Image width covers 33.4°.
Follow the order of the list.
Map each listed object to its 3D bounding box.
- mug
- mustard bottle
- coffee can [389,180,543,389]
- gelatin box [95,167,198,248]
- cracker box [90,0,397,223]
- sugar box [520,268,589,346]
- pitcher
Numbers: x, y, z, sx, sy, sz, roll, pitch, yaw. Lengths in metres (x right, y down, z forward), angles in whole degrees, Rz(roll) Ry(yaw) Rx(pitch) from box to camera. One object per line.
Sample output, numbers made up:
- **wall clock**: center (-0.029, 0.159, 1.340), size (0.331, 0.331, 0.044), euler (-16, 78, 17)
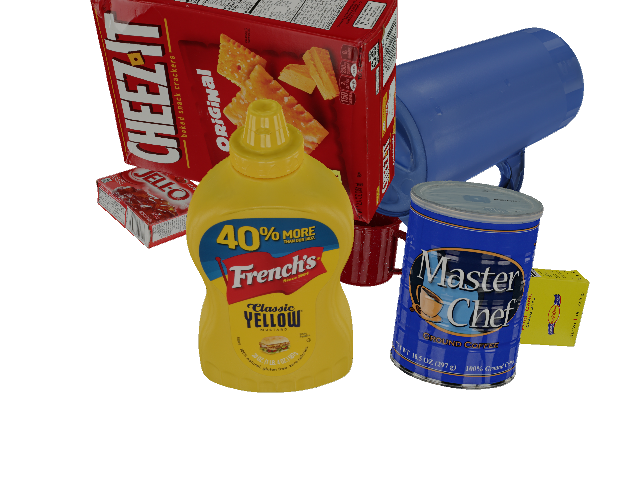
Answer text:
- **mug**: center (0.061, 0.005, 1.268), size (0.117, 0.081, 0.093), euler (16, 28, 24)
- **mustard bottle**: center (-0.028, 0.004, 0.621), size (0.096, 0.192, 0.058), euler (0, 38, 1)
- **coffee can**: center (0.114, 0.033, 0.844), size (0.103, 0.140, 0.103), euler (6, 16, -2)
- **gelatin box**: center (-0.149, -0.036, 0.967), size (0.073, 0.030, 0.089), euler (-22, 44, -35)
- **cracker box**: center (-0.053, -0.113, 0.793), size (0.214, 0.164, 0.072), euler (14, 46, 16)
- **sugar box**: center (0.239, 0.080, 1.331), size (0.176, 0.093, 0.048), euler (3, 19, -15)
- **pitcher**: center (0.140, -0.113, 1.019), size (0.242, 0.149, 0.145), euler (-24, 46, -32)
